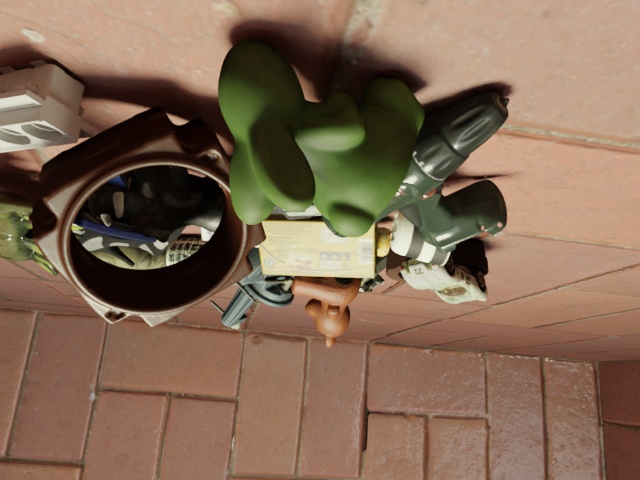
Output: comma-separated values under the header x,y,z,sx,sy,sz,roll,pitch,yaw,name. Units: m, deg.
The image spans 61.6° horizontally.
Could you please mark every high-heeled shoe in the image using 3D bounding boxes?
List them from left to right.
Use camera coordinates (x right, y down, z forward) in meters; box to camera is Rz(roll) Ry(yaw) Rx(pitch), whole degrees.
x,y,z,sx,sy,sz,roll,pitch,yaw,name
-0.318,-0.035,0.888,0.249,0.086,0.145,-30,115,35,high-heeled shoe

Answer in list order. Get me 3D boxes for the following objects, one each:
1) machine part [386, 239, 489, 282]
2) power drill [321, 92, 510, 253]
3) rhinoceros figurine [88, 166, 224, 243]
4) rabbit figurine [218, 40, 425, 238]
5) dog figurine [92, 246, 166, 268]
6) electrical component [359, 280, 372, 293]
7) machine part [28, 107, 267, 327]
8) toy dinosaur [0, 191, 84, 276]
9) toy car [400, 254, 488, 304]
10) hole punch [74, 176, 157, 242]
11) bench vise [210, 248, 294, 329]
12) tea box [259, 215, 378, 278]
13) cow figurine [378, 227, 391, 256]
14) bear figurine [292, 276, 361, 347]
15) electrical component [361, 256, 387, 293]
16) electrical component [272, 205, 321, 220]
x,y,z,sx,sy,sz,roll,pitch,yaw,name
0.209,0.037,0.964,0.179,0.056,0.179,4,162,1,machine part
0.131,-0.055,0.589,0.232,0.086,0.207,-27,156,32,power drill
-0.186,-0.049,0.666,0.190,0.112,0.073,7,168,-38,rhinoceros figurine
-0.020,-0.084,0.455,0.170,0.159,0.121,33,154,-24,rabbit figurine
-0.362,0.029,1.059,0.191,0.121,0.172,-9,168,-2,dog figurine
0.052,0.075,1.145,0.115,0.058,0.134,3,164,14,electrical component
-0.173,-0.018,0.566,0.201,0.087,0.201,-29,131,-7,machine part
-0.461,-0.022,0.797,0.198,0.105,0.471,20,167,-20,toy dinosaur
0.206,0.065,0.872,0.074,0.056,0.201,-13,156,38,toy car
-0.291,-0.043,0.764,0.142,0.092,0.116,11,167,-36,hole punch
-0.126,0.092,1.023,0.240,0.129,0.223,-52,164,28,bench vise
-0.002,-0.002,0.783,0.170,0.068,0.098,4,122,9,tea box
0.046,0.005,0.886,0.098,0.068,0.167,17,160,-19,cow figurine
0.008,0.111,1.034,0.132,0.120,0.195,21,144,1,bear figurine
0.104,0.058,1.029,0.078,0.045,0.102,-31,157,-1,electrical component
-0.036,-0.057,0.708,0.119,0.047,0.074,0,164,17,electrical component
